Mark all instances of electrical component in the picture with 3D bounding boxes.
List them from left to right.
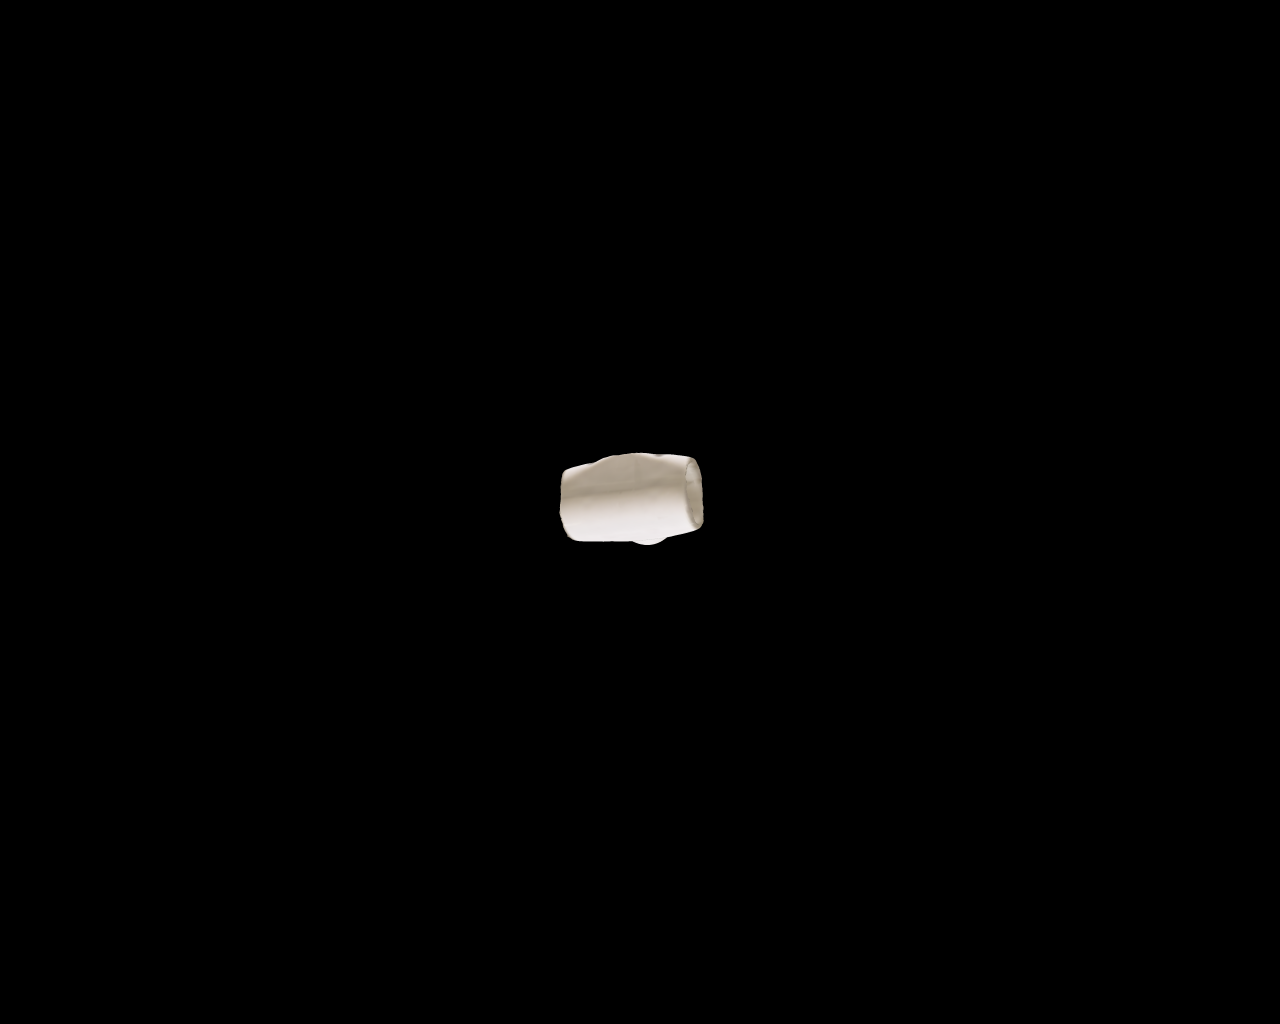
[{"bbox_3d":[0.001,-0.003,0.650,0.077,0.044,0.079,-6,-19,16],"label":"electrical component"}]
